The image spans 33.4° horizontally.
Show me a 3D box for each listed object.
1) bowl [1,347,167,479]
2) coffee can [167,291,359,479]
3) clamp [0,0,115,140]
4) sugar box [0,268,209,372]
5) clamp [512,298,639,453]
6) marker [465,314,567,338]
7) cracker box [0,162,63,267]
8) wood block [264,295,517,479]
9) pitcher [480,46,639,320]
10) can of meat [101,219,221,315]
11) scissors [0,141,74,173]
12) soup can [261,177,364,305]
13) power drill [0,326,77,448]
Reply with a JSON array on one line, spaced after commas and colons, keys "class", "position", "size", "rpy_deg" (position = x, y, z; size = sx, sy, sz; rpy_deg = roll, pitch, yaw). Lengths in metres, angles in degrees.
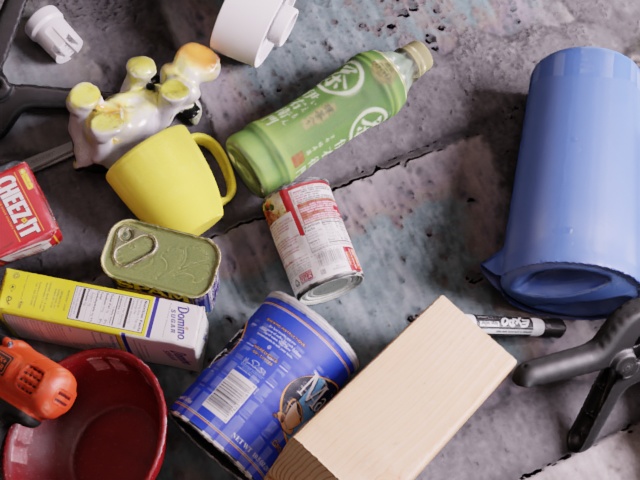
[{"class": "bowl", "position": [-0.189, 0.176, 0.908], "size": [0.162, 0.055, 0.162], "rpy_deg": [-11, 61, 20]}, {"class": "coffee can", "position": [-0.049, 0.130, 0.925], "size": [0.103, 0.103, 0.140], "rpy_deg": [38, 72, 11]}, {"class": "clamp", "position": [-0.303, -0.147, 1.034], "size": [0.210, 0.036, 0.164], "rpy_deg": [-39, 105, -3]}, {"class": "sugar box", "position": [-0.188, 0.072, 0.945], "size": [0.176, 0.093, 0.048], "rpy_deg": [9, 70, 0]}, {"class": "clamp", "position": [0.250, 0.101, 0.929], "size": [0.171, 0.120, 0.039], "rpy_deg": [-48, 36, 6]}, {"class": "marker", "position": [0.176, 0.079, 0.978], "size": [0.120, 0.020, 0.020], "rpy_deg": [4, 68, -26]}, {"class": "cracker box", "position": [-0.332, 0.016, 0.917], "size": [0.213, 0.164, 0.072], "rpy_deg": [-26, 94, -12]}, {"class": "wood block", "position": [0.062, 0.151, 0.894], "size": [0.091, 0.090, 0.205], "rpy_deg": [42, 52, 11]}, {"class": "pitcher", "position": [0.253, -0.054, 0.997], "size": [0.149, 0.145, 0.242], "rpy_deg": [23, 64, -26]}, {"class": "can of meat", "position": [-0.141, 0.029, 0.967], "size": [0.102, 0.084, 0.057], "rpy_deg": [14, 70, 2]}, {"class": "scissors", "position": [-0.313, -0.076, 1.034], "size": [0.201, 0.016, 0.096], "rpy_deg": [-40, 77, -16]}, {"class": "soup can", "position": [-0.007, 0.001, 0.993], "size": [0.068, 0.068, 0.102], "rpy_deg": [-18, 72, -9]}, {"class": "power drill", "position": [-0.317, 0.158, 0.909], "size": [0.185, 0.057, 0.187], "rpy_deg": [21, 75, 32]}]
